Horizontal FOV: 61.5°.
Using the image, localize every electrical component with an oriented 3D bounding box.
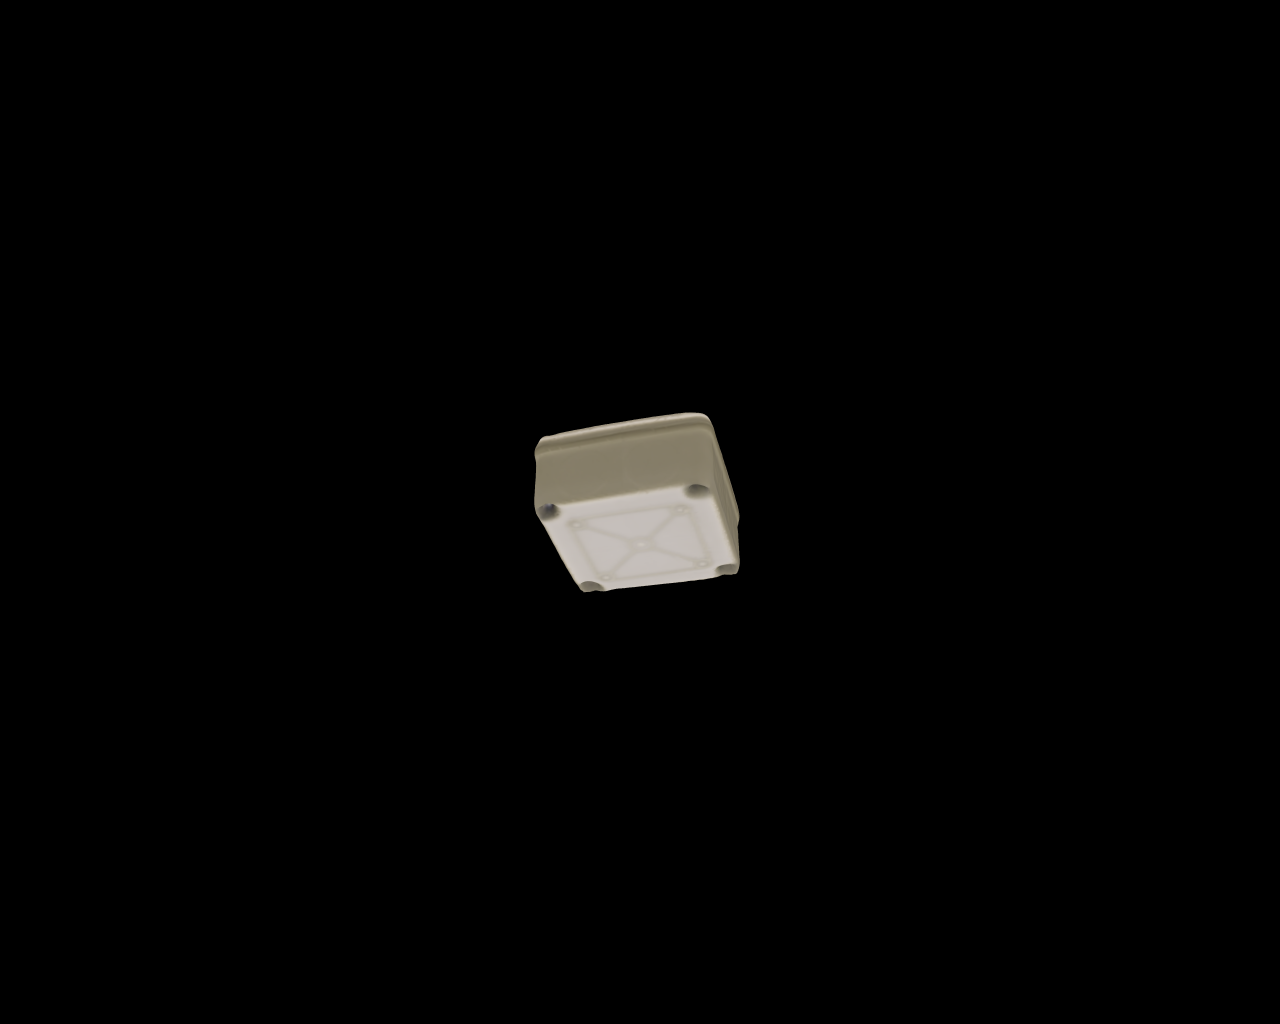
[{"bbox_3d":[0.001,-0.003,0.650,0.109,0.056,0.108,-8,-35,11],"label":"electrical component"}]
